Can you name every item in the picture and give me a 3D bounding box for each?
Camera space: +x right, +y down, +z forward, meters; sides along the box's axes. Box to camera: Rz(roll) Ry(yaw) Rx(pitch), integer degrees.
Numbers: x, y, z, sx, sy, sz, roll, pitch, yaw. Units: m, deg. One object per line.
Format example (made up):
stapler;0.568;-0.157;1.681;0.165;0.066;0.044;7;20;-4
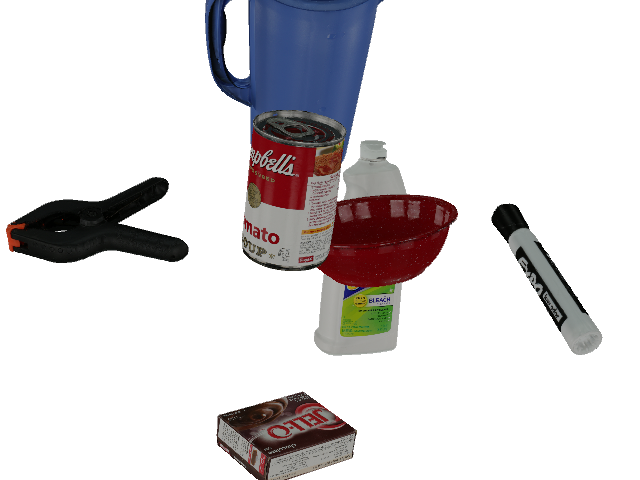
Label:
pudding box;-0.034;0.197;1.070;0.113;0.039;0.090;-12;26;-37
soup can;-0.021;-0.037;0.785;0.068;0.102;0.068;6;26;-3
bleach bottle;0.049;0.007;1.267;0.102;0.251;0.068;-3;16;-17
clamp;-0.218;-0.020;1.048;0.171;0.039;0.120;0;34;-10
bowl;0.053;0.004;1.022;0.162;0.055;0.162;-7;17;2
pitcher;-0.025;-0.181;1.106;0.149;0.243;0.144;29;50;19
marker;0.131;0.019;0.633;0.020;0.020;0.121;0;40;-20
